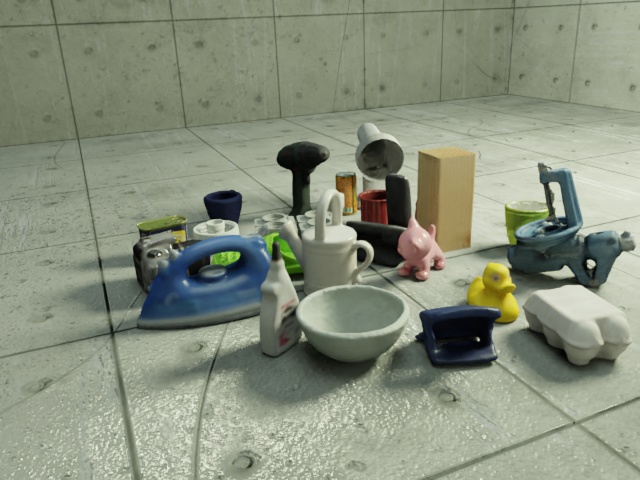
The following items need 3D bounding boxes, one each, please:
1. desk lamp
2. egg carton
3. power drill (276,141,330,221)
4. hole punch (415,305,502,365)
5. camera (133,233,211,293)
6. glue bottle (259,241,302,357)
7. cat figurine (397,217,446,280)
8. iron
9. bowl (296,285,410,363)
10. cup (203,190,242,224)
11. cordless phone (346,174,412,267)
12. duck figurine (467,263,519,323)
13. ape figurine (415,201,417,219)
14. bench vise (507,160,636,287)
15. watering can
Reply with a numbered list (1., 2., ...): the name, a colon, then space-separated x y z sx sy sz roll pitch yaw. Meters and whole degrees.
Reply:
1. desk lamp: 0.138 -0.190 1.496 0.118 0.214 0.203 -5 21 -8
2. egg carton: 0.380 0.123 0.853 0.107 0.069 0.150 -8 22 -14
3. power drill: -0.036 -0.142 1.397 0.076 0.208 0.228 -13 24 -26
4. hole punch: 0.201 0.122 0.843 0.108 0.091 0.101 -4 21 -3
5. camera: -0.278 0.038 1.100 0.137 0.101 0.142 -15 24 -31
6. glue bottle: -0.062 0.083 0.858 0.037 0.173 0.078 10 24 29
7. cat figurine: 0.192 0.011 1.099 0.067 0.118 0.128 13 26 35
8. iron: -0.190 0.059 0.980 0.259 0.141 0.118 -12 23 -23
9. bowl: 0.049 0.133 0.853 0.167 0.075 0.167 -2 21 1
10. cup: -0.226 -0.067 1.380 0.091 0.095 0.118 2 21 11
11. cordless phone: 0.125 -0.050 1.171 0.147 0.185 0.094 8 23 24
12. duck figurine: 0.289 0.078 0.955 0.078 0.086 0.104 -9 22 -17
13. ape figurine: 0.261 -0.087 1.384 0.076 0.092 0.077 -16 25 -31
14. bench vise: 0.458 -0.035 1.048 0.207 0.220 0.121 2 21 10
15. watering can: 0.009 0.004 1.027 0.172 0.194 0.101 -1 21 4
